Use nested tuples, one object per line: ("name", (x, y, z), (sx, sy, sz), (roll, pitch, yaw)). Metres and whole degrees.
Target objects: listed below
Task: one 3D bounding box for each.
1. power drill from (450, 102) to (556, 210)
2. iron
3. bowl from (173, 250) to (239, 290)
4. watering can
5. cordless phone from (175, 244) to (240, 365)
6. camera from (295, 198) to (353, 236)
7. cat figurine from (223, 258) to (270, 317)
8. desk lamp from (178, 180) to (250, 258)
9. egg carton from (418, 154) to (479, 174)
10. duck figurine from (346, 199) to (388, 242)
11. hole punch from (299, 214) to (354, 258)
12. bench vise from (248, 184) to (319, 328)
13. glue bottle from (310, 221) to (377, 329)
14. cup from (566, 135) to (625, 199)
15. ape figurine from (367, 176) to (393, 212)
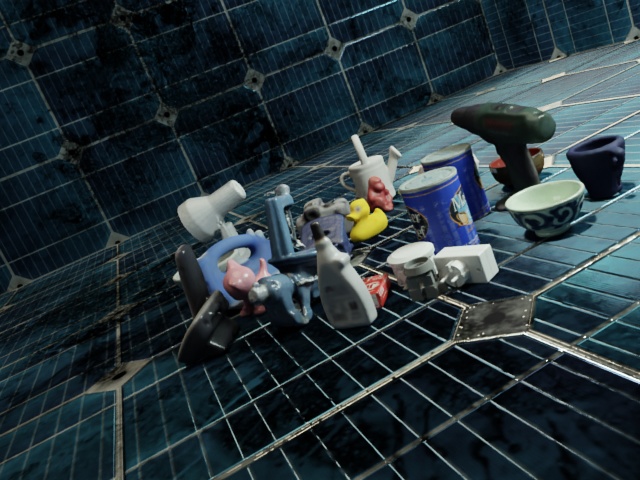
("power drill", (0.351, -0.163, 1.081), (0.076, 0.208, 0.229), (-28, 15, -22))
("iron", (-0.169, 0.050, 1.221), (0.118, 0.141, 0.259), (-6, 21, 47))
("bowl", (-0.258, 0.086, 1.359), (0.167, 0.075, 0.167), (-21, 14, 6))
("watering can", (0.137, -0.201, 1.572), (0.173, 0.194, 0.100), (-25, 15, -11))
("cordless phone", (-0.224, 0.108, 1.000), (0.094, 0.185, 0.147), (-20, 14, 7))
("camera", (0.016, -0.063, 1.440), (0.143, 0.101, 0.137), (-19, 15, 14))
("cat figurine", (-0.135, 0.082, 1.102), (0.067, 0.118, 0.128), (-11, 18, 38))
("desk lamp", (-0.242, -0.038, 1.508), (0.203, 0.214, 0.118), (-20, 15, 10))
("egg carton", (0.327, -0.179, 1.462), (0.107, 0.069, 0.149), (-33, 18, -35))
("duck figurine", (0.101, -0.053, 1.306), (0.105, 0.086, 0.077), (-32, 17, -33))
("hole punch", (0.011, 0.004, 1.220), (0.108, 0.091, 0.101), (-18, 15, 17))
("bench vise", (-0.049, 0.024, 0.974), (0.121, 0.220, 0.208), (-17, 15, 21))
("glue bottle", (0.024, 0.051, 0.862), (0.078, 0.173, 0.037), (-12, 18, 34))
("cup", (0.476, -0.117, 0.956), (0.091, 0.095, 0.117), (-23, 14, -2))
("ape figurine", (0.149, -0.119, 1.462), (0.076, 0.092, 0.078), (-6, 22, 48))
